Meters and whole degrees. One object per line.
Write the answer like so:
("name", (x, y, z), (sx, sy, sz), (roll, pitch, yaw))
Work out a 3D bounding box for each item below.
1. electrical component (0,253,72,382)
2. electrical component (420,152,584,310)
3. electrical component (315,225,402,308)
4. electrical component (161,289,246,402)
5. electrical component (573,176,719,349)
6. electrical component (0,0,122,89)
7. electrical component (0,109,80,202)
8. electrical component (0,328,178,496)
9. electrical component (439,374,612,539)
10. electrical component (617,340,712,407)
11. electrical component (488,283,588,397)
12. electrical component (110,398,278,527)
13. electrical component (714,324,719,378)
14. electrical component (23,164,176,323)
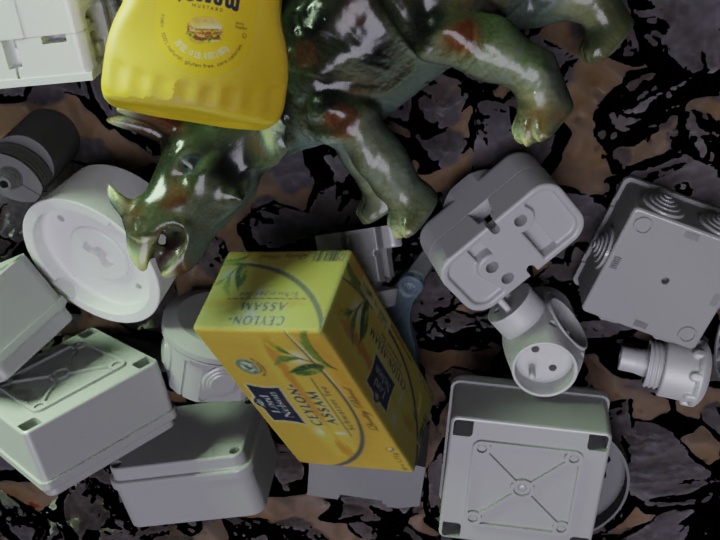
("electrical component", (-0.268, 0.040, 0.770), (0.113, 0.078, 0.057), (-14, 117, 48))
("electrical component", (0.090, -0.028, 0.707), (0.095, 0.059, 0.054), (-40, 124, 10))
("electrical component", (0.000, 0.000, 0.743), (0.066, 0.048, 0.055), (-8, 92, 21))
("electrical component", (-0.104, 0.054, 0.777), (0.080, 0.080, 0.051), (14, 124, 0))
("electrical component", (0.202, -0.003, 0.723), (0.100, 0.048, 0.099), (20, 119, -4))
("electrical component", (-0.243, -0.155, 0.665), (0.186, 0.105, 0.060), (-3, 118, 9))
("electrical component", (-0.223, -0.074, 0.721), (0.043, 0.081, 0.043), (3, 119, 6))
("electrical component", (-0.207, 0.098, 0.775), (0.109, 0.109, 0.056), (17, 128, 49))
("electrical component", (0.113, 0.135, 0.749), (0.109, 0.056, 0.108), (6, 119, 5))
("electrical component", (0.216, 0.069, 0.764), (0.062, 0.048, 0.048), (11, 119, 9))
("electrical component", (0.115, 0.036, 0.739), (0.044, 0.077, 0.079), (-37, 108, 24))
("electrical component", (-0.127, 0.147, 0.831), (0.113, 0.078, 0.057), (-9, 120, 12))
("electrical component", (0.278, 0.054, 0.742), (0.047, 0.055, 0.055), (11, 119, -3))
("electrical component", (-0.171, -0.023, 0.748), (0.108, 0.060, 0.108), (17, 136, 17))
